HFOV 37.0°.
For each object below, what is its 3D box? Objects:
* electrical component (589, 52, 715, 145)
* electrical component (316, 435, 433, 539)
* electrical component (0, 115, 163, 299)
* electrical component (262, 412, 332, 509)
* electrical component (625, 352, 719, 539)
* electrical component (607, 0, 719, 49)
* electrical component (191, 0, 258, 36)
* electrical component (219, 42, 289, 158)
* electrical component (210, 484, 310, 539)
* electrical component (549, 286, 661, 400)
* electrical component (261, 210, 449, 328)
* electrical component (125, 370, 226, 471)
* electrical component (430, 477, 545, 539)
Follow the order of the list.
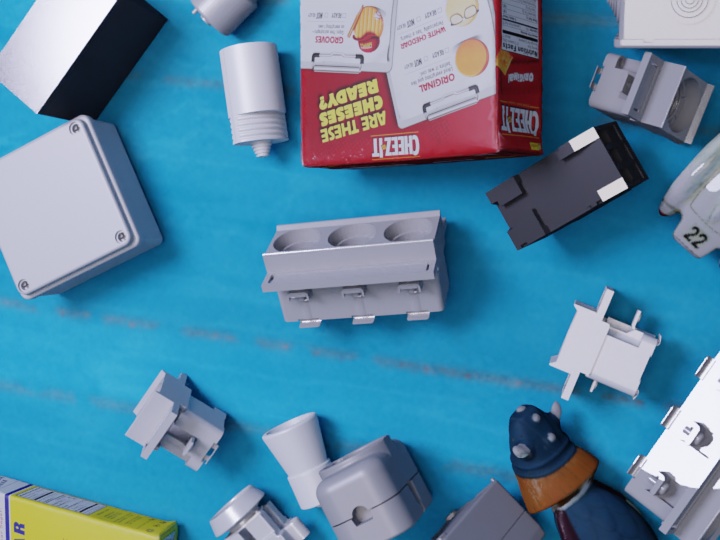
[{"bbox_3d":[0.192,-0.116,0.718,0.064,0.081,0.042,24,97,41],"label":"electrical component"},{"bbox_3d":[0.009,0.156,0.760,0.054,0.095,0.059,-29,84,13],"label":"electrical component"},{"bbox_3d":[-0.226,-0.047,0.833,0.109,0.056,0.108,-25,86,14],"label":"electrical component"},{"bbox_3d":[-0.040,0.144,0.801,0.044,0.044,0.065,-24,91,14],"label":"electrical component"},{"bbox_3d":[0.237,0.116,0.716,0.063,0.079,0.121,38,101,33],"label":"electrical component"},{"bbox_3d":[0.212,-0.171,0.698,0.100,0.099,0.048,3,106,14],"label":"electrical component"},{"bbox_3d":[-0.091,-0.210,0.802,0.078,0.040,0.040,-42,82,12],"label":"electrical component"},{"bbox_3d":[-0.078,-0.124,0.800,0.043,0.043,0.081,-8,90,14],"label":"electrical component"},{"bbox_3d":[-0.080,0.196,0.810,0.066,0.048,0.055,-41,90,12],"label":"electrical component"},{"bbox_3d":[0.170,0.055,0.744,0.064,0.042,0.081,23,97,11],"label":"electrical component"},{"bbox_3d":[0.000,0.000,0.770,0.121,0.078,0.063,-5,119,14],"label":"electrical component"},{"bbox_3d":[-0.136,0.115,0.810,0.064,0.081,0.042,34,101,-12],"label":"electrical component"},{"bbox_3d":[0.083,0.196,0.747,0.061,0.096,0.061,46,131,8],"label":"electrical component"}]
